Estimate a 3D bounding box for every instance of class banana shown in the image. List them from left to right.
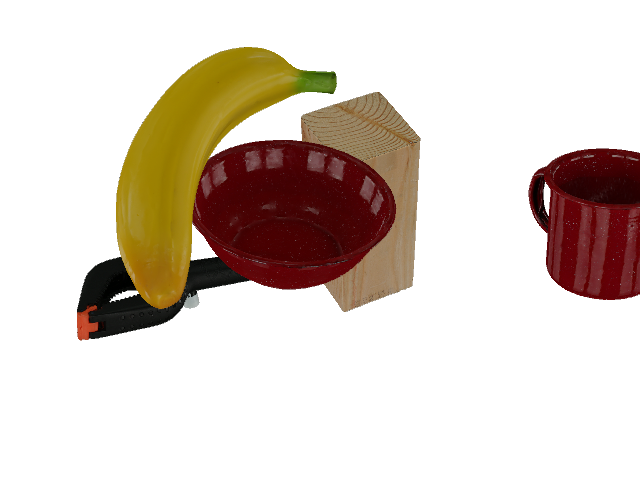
[{"bbox_3d":[-0.058,-0.047,0.528,0.070,0.037,0.197,18,46,15],"label":"banana"}]

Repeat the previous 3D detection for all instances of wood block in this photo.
[{"bbox_3d":[0.041,-0.037,1.104,0.090,0.206,0.091,-20,47,-17],"label":"wood block"}]

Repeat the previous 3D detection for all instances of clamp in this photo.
[{"bbox_3d":[-0.157,0.028,0.990,0.165,0.036,0.209,25,36,30],"label":"clamp"}]

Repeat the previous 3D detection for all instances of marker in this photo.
[{"bbox_3d":[-0.156,0.022,1.206,0.020,0.121,0.020,-6,30,3],"label":"marker"}]

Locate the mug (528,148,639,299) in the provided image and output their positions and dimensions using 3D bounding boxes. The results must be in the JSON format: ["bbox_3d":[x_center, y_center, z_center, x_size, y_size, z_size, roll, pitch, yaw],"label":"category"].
[{"bbox_3d":[0.199,-0.015,0.780,0.093,0.081,0.117,-25,37,-33],"label":"mug"}]

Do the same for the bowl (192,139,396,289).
[{"bbox_3d":[-0.024,-0.012,0.825,0.162,0.055,0.162,3,38,-3],"label":"bowl"}]
